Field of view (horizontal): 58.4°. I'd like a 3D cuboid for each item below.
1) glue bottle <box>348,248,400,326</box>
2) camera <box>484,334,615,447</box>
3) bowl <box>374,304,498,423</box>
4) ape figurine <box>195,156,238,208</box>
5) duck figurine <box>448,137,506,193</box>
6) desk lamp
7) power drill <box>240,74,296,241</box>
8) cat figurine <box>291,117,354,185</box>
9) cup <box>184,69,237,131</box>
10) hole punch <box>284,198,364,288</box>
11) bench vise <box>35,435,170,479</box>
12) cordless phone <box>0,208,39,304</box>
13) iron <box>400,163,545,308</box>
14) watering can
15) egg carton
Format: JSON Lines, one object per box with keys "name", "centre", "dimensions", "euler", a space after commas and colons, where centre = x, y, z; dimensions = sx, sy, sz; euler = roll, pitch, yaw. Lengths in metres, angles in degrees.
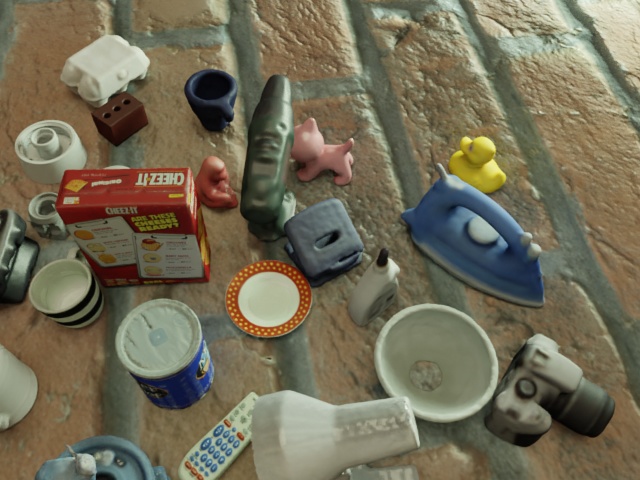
{"name": "glue bottle", "centre": [0.081, 0.059, 0.807], "dimensions": [0.078, 0.173, 0.037], "euler": [-33, 65, -21]}
{"name": "camera", "centre": [0.314, 0.213, 0.766], "dimensions": [0.136, 0.101, 0.143], "euler": [30, 61, 15]}
{"name": "bowl", "centre": [0.155, 0.178, 0.795], "dimensions": [0.167, 0.075, 0.167], "euler": [1, 58, -2]}
{"name": "ape figurine", "centre": [-0.172, -0.099, 0.939], "dimensions": [0.076, 0.092, 0.078], "euler": [9, 58, 3]}
{"name": "duck figurine", "centre": [0.278, -0.137, 0.991], "dimensions": [0.104, 0.086, 0.078], "euler": [39, 64, 20]}
{"name": "desk lamp", "centre": [0.027, 0.241, 0.666], "dimensions": [0.203, 0.213, 0.118], "euler": [-6, 58, -6]}
{"name": "power drill", "centre": [-0.076, -0.105, 0.879], "dimensions": [0.075, 0.208, 0.229], "euler": [5, 58, 0]}
{"name": "cat figurine", "centre": [-0.004, -0.155, 0.968], "dimensions": [0.128, 0.118, 0.067], "euler": [3, 58, -1]}
{"name": "cup", "centre": [-0.182, -0.233, 1.020], "dimensions": [0.092, 0.095, 0.117], "euler": [-30, 64, -20]}
{"name": "hole punch", "centre": [0.008, 0.003, 0.886], "dimensions": [0.109, 0.091, 0.101], "euler": [-28, 63, -19]}
{"name": "bench vise", "centre": [-0.279, 0.288, 0.617], "dimensions": [0.208, 0.220, 0.121], "euler": [-27, 63, -18]}
{"name": "cordless phone", "centre": [-0.482, 0.002, 0.804], "dimensions": [0.094, 0.185, 0.147], "euler": [-3, 58, -5]}
{"name": "iron", "centre": [0.256, -0.010, 0.878], "dimensions": [0.257, 0.141, 0.119], "euler": [39, 64, 19]}
{"name": "watering can", "centre": [-0.439, 0.159, 0.703], "dimensions": [0.172, 0.194, 0.101], "euler": [34, 62, 17]}
{"name": "egg carton", "centre": [-0.402, -0.319, 1.077], "dimensions": [0.107, 0.069, 0.150], "euler": [33, 62, 17]}
